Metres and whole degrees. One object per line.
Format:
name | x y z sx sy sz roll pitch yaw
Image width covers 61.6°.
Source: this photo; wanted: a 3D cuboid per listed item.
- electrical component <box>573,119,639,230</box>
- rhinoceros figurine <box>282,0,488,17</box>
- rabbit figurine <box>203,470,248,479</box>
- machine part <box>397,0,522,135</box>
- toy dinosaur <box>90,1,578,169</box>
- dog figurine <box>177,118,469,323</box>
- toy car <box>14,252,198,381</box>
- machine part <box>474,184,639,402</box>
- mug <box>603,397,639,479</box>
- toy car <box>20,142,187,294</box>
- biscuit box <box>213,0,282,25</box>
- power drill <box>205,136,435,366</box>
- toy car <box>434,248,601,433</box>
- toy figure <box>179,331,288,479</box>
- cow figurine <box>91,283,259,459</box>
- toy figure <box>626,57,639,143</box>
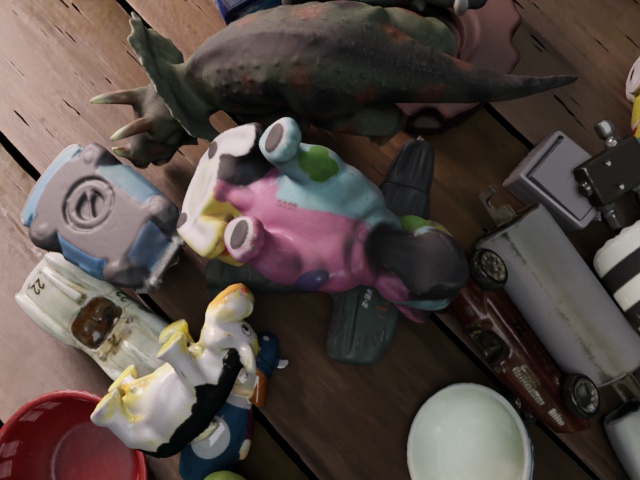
electrical component | 0.266 -0.061 0.491 0.063 0.021 0.094 -30 93 -2
rhinoceros figurine | 0.053 -0.234 0.470 0.190 0.112 0.073 10 86 7
rabbit figurine | -0.094 0.286 0.465 0.159 0.121 0.170 31 105 -4
machine part | 0.114 -0.200 0.548 0.179 0.056 0.179 0 87 2
toy dinosaur | -0.018 -0.141 0.450 0.405 0.192 0.131 -1 98 32
dog figurine | 0.014 -0.002 0.446 0.219 0.192 0.108 25 81 -33
toy car | -0.204 0.088 0.532 0.202 0.056 0.073 34 87 4
machine part | 0.226 0.052 0.513 0.079 0.079 0.243 -35 85 -1
mug | 0.317 0.200 0.489 0.081 0.109 0.107 -37 71 3
toy car | -0.189 -0.015 0.516 0.162 0.103 0.109 28 84 14
biscuit box | -0.022 -0.294 0.557 0.203 0.059 0.063 -30 87 -2
power drill | -0.001 -0.002 0.530 0.207 0.086 0.232 9 86 -5
toy car | 0.172 0.099 0.501 0.053 0.089 0.202 -31 85 -38
toy figure | -0.084 0.161 0.523 0.064 0.058 0.154 26 85 -14
cow figurine | -0.105 0.118 0.471 0.167 0.068 0.098 -41 102 5
toy figure | 0.347 -0.102 0.521 0.089 0.082 0.180 0 84 8
